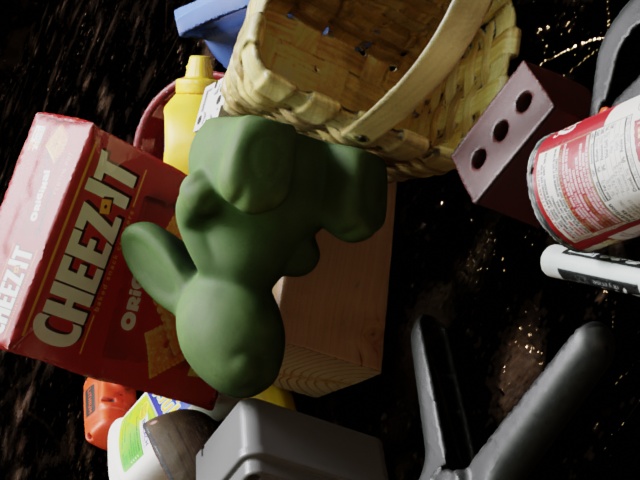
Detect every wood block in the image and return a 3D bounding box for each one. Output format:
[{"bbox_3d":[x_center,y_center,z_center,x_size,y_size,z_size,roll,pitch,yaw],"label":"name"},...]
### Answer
[{"bbox_3d":[-0.005,0.001,0.801,0.090,0.090,0.206,-31,45,52],"label":"wood block"}]

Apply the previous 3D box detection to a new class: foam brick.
[{"bbox_3d":[0.126,-0.056,0.633,0.078,0.051,0.053,-54,30,28],"label":"foam brick"}]

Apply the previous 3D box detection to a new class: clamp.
[{"bbox_3d":[0.079,0.136,0.603,0.165,0.036,0.210,9,80,64],"label":"clamp"},{"bbox_3d":[0.198,-0.125,0.558,0.120,0.039,0.171,-130,58,-70],"label":"clamp"}]

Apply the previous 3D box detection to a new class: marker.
[{"bbox_3d":[0.158,0.019,0.553,0.121,0.020,0.020,16,86,64],"label":"marker"}]

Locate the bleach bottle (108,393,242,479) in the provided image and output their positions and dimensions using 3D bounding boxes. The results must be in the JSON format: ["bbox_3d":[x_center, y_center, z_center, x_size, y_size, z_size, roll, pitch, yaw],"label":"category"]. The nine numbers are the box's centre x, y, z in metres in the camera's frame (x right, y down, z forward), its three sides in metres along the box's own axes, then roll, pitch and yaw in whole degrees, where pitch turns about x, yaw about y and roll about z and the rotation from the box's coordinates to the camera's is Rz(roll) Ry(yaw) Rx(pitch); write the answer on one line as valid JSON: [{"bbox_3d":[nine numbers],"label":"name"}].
[{"bbox_3d":[-0.099,0.127,0.926,0.251,0.068,0.102,-52,31,28],"label":"bleach bottle"}]

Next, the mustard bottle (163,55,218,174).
[{"bbox_3d":[-0.108,-0.064,0.935,0.096,0.058,0.192,-26,-60,-77],"label":"mustard bottle"}]

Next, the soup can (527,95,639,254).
[{"bbox_3d":[0.162,-0.037,0.530,0.102,0.068,0.068,-24,51,55],"label":"soup can"}]

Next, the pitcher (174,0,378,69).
[{"bbox_3d":[-0.001,-0.209,0.879,0.243,0.144,0.149,-3,56,57],"label":"pitcher"}]

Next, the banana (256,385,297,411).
[{"bbox_3d":[-0.047,0.164,0.793,0.037,0.069,0.198,114,152,-67],"label":"banana"}]

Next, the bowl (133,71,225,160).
[{"bbox_3d":[-0.096,-0.077,1.016,0.162,0.162,0.055,-64,-18,12],"label":"bowl"}]

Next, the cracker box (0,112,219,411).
[{"bbox_3d":[-0.140,0.024,0.792,0.072,0.213,0.164,11,79,37],"label":"cracker box"}]

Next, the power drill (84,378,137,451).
[{"bbox_3d":[-0.174,0.125,1.080,0.188,0.057,0.184,-55,26,22],"label":"power drill"}]
